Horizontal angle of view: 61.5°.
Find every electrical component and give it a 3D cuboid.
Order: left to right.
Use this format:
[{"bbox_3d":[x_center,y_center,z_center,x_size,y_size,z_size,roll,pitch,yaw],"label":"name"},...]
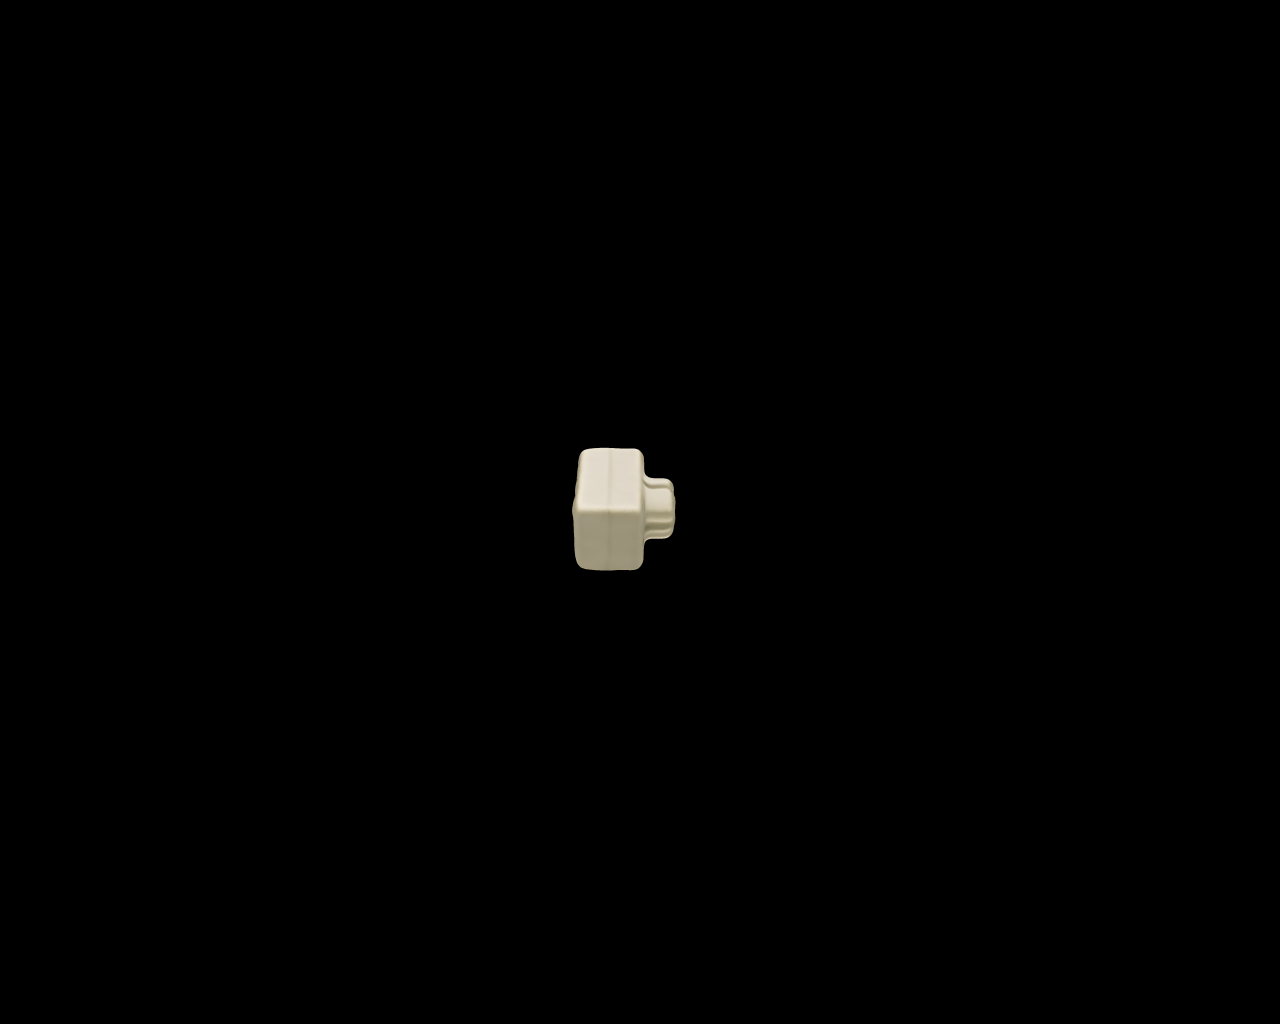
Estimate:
[{"bbox_3d":[0.001,-0.003,0.650,0.077,0.047,0.066,0,37,0],"label":"electrical component"}]
